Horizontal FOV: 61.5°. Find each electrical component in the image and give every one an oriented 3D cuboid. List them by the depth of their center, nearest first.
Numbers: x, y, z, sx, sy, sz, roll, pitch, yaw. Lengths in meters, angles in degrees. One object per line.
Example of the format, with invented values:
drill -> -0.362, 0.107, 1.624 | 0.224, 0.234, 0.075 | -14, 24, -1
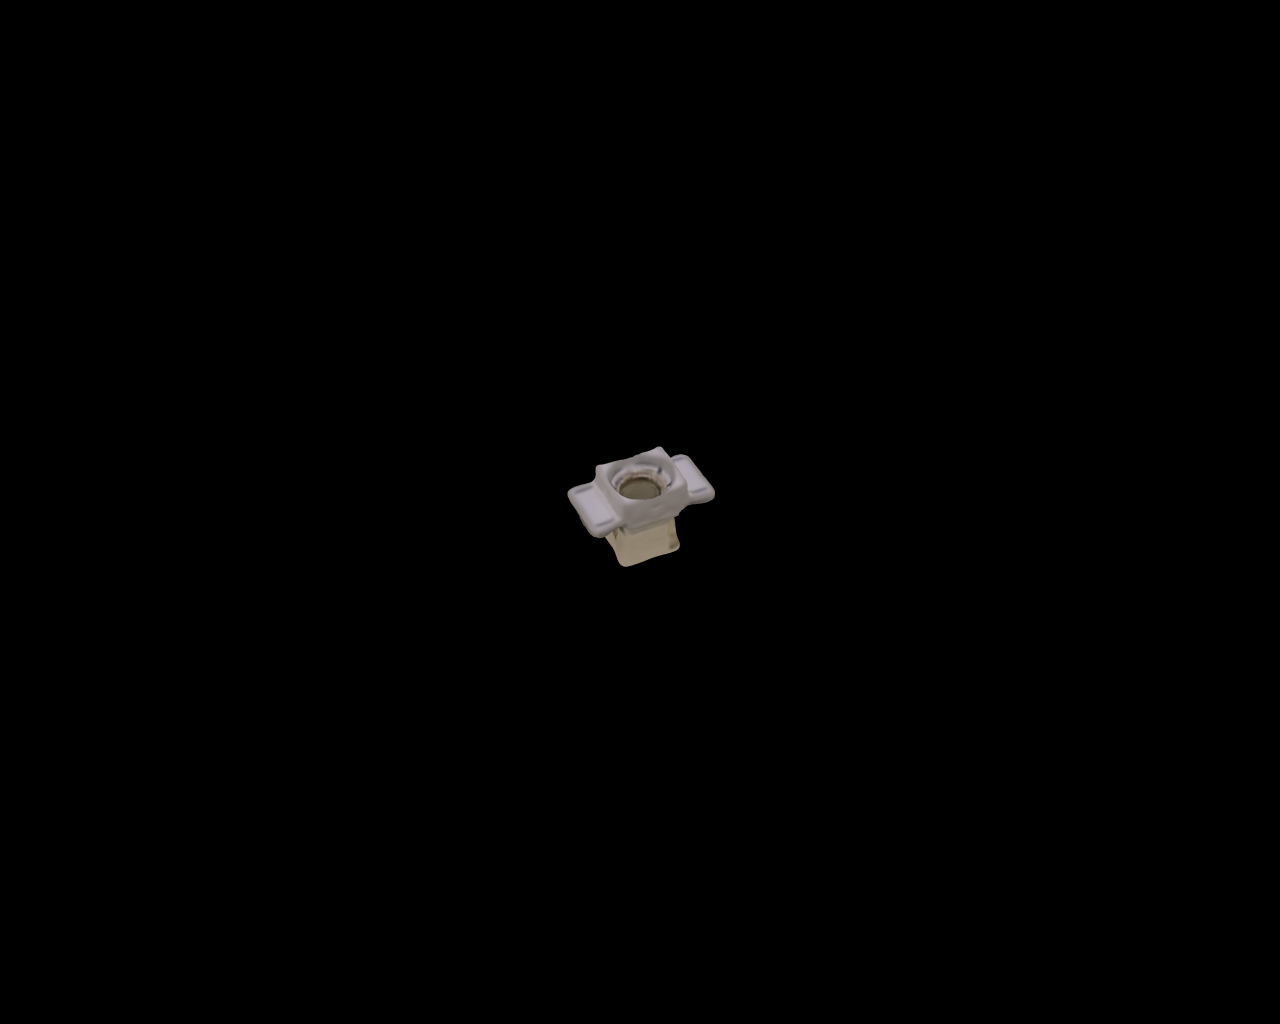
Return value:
electrical component -> 0.001, -0.003, 0.650 | 0.081, 0.063, 0.042 | -17, 48, -16
